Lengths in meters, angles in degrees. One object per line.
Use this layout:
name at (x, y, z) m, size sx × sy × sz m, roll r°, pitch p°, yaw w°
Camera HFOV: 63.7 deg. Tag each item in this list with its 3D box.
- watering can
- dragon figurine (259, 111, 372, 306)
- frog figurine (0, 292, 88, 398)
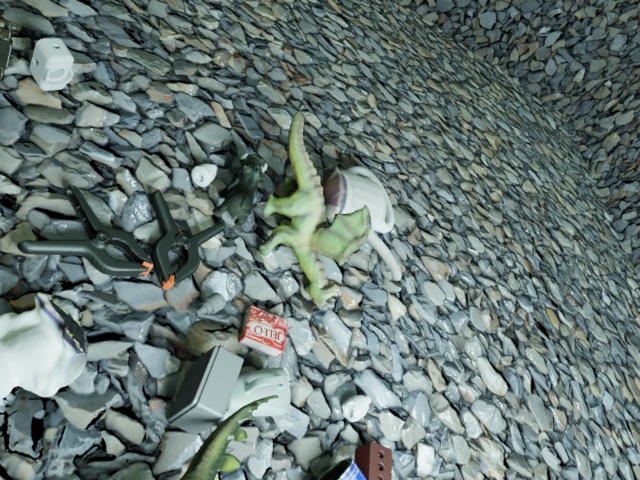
watering can at (0.108, -0.067, 1.332) m, size 0.223 × 0.102 × 0.356 m, roll 15°, pitch 49°, yaw -29°
dragon figurine at (0.003, -0.055, 1.102) m, size 0.244 × 0.406 × 0.123 m, roll 16°, pitch 14°, yaw 25°
frog figurine at (-0.422, 0.169, 0.731) m, size 0.161 × 0.122 × 0.137 m, roll -39°, pitch 95°, yaw -14°
